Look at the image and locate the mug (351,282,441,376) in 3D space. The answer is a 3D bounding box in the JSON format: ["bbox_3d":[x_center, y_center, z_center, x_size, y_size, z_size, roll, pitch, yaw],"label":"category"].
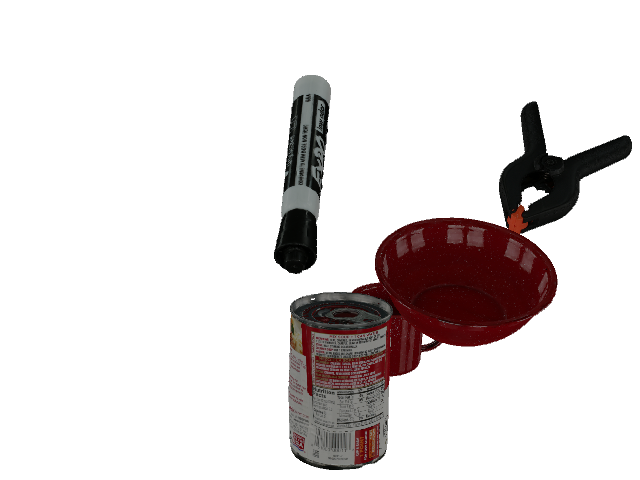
[{"bbox_3d":[0.090,0.104,1.242,0.117,0.081,0.093,-2,22,-8],"label":"mug"}]

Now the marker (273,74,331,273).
[{"bbox_3d":[-0.008,-0.033,0.499,0.020,0.121,0.020,3,-43,2],"label":"marker"}]

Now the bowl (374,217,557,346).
[{"bbox_3d":[0.127,0.045,0.957,0.162,0.055,0.162,2,35,-2],"label":"bowl"}]

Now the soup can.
[{"bbox_3d":[0.013,0.093,0.712,0.068,0.102,0.068,1,15,0],"label":"soup can"}]

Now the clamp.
[{"bbox_3d":[0.226,-0.077,1.089,0.120,0.039,0.171,29,55,30],"label":"clamp"}]
